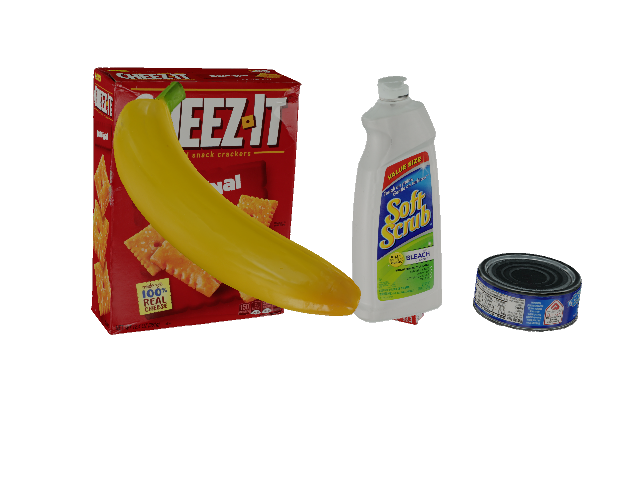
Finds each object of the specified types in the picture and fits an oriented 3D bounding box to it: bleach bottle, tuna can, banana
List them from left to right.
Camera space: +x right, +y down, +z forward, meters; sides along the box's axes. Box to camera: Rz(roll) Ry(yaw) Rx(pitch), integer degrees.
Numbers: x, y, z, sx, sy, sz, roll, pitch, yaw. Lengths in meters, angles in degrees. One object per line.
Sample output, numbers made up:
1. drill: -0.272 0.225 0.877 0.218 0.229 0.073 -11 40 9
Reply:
1. banana: -0.059 -0.022 0.562 0.069 0.198 0.037 -27 -34 -20
2. bleach bottle: 0.074 -0.045 1.119 0.102 0.251 0.068 -10 21 -15
3. tuna can: 0.169 0.041 0.872 0.086 0.034 0.086 2 22 -1

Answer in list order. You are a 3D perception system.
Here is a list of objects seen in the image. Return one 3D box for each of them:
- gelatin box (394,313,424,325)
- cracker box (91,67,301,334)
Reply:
1. gelatin box: 0.089 0.056 1.332 0.073 0.089 0.030 11 32 28
2. cracker box: -0.107 -0.035 0.908 0.164 0.214 0.072 -4 20 -26
